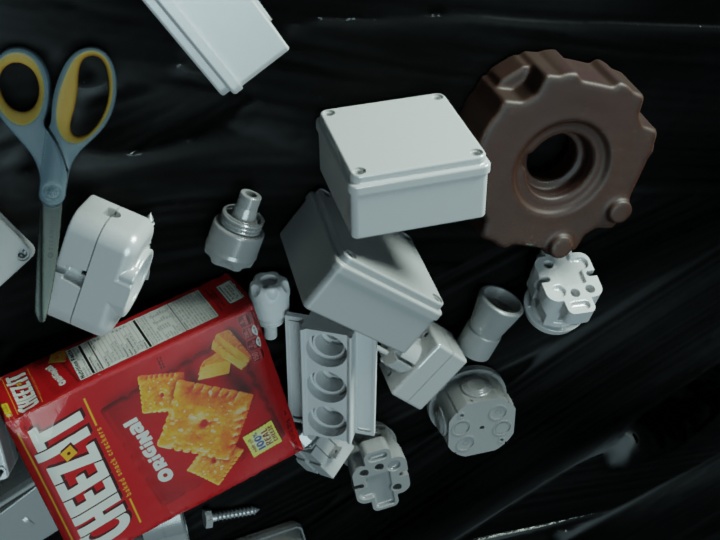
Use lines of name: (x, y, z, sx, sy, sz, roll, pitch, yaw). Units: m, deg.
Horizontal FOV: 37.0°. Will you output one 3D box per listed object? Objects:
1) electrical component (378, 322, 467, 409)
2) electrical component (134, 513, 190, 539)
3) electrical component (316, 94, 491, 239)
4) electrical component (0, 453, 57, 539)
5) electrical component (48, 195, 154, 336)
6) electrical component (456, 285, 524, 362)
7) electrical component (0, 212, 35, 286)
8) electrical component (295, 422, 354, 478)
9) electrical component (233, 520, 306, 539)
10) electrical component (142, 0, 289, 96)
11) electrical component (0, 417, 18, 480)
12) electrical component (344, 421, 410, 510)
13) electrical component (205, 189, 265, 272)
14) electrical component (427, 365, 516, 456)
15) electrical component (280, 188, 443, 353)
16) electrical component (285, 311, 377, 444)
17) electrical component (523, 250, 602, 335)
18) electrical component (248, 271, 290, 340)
electrical component: (0.043, 0.077, 0.976, 0.077, 0.047, 0.065, 32, 108, -31)
electrical component: (-0.199, 0.261, 1.018, 0.074, 0.052, 0.138, -12, 126, -10)
electrical component: (0.031, -0.082, 0.827, 0.109, 0.108, 0.056, -10, 128, -12)
electrical component: (-0.284, 0.197, 0.940, 0.096, 0.061, 0.061, -33, 127, 5)
electrical component: (-0.198, -0.001, 0.827, 0.059, 0.053, 0.095, 23, 115, -3)
electrical component: (0.116, 0.052, 0.989, 0.044, 0.044, 0.065, 11, 124, -25)
electrical component: (-0.312, -0.018, 0.770, 0.109, 0.056, 0.108, -45, 127, -11)
electrical component: (-0.044, 0.159, 1.000, 0.055, 0.066, 0.048, 49, 64, -28)
electrical component: (-0.097, 0.321, 1.090, 0.109, 0.056, 0.108, -17, 127, -7)
electrical component: (-0.108, -0.186, 0.710, 0.056, 0.108, 0.108, -37, 126, 5)
electrical component: (-0.321, 0.123, 0.869, 0.062, 0.061, 0.096, -13, 99, -7)
electrical component: (0.013, 0.182, 1.032, 0.058, 0.057, 0.078, -16, 126, -8)
electrical component: (-0.096, -0.034, 0.858, 0.043, 0.043, 0.062, 11, 117, -25)
electrical component: (0.109, 0.136, 1.036, 0.080, 0.051, 0.080, -9, 125, -13)
electrical component: (0.000, 0.000, 0.872, 0.109, 0.108, 0.056, 27, 114, -31)
electrical component: (-0.022, 0.084, 0.939, 0.079, 0.063, 0.121, 9, 127, 11)
electrical component: (0.181, 0.022, 0.972, 0.058, 0.078, 0.057, -7, 146, -14)
electrical component: (-0.077, 0.033, 0.915, 0.035, 0.035, 0.061, -8, 128, -13)
